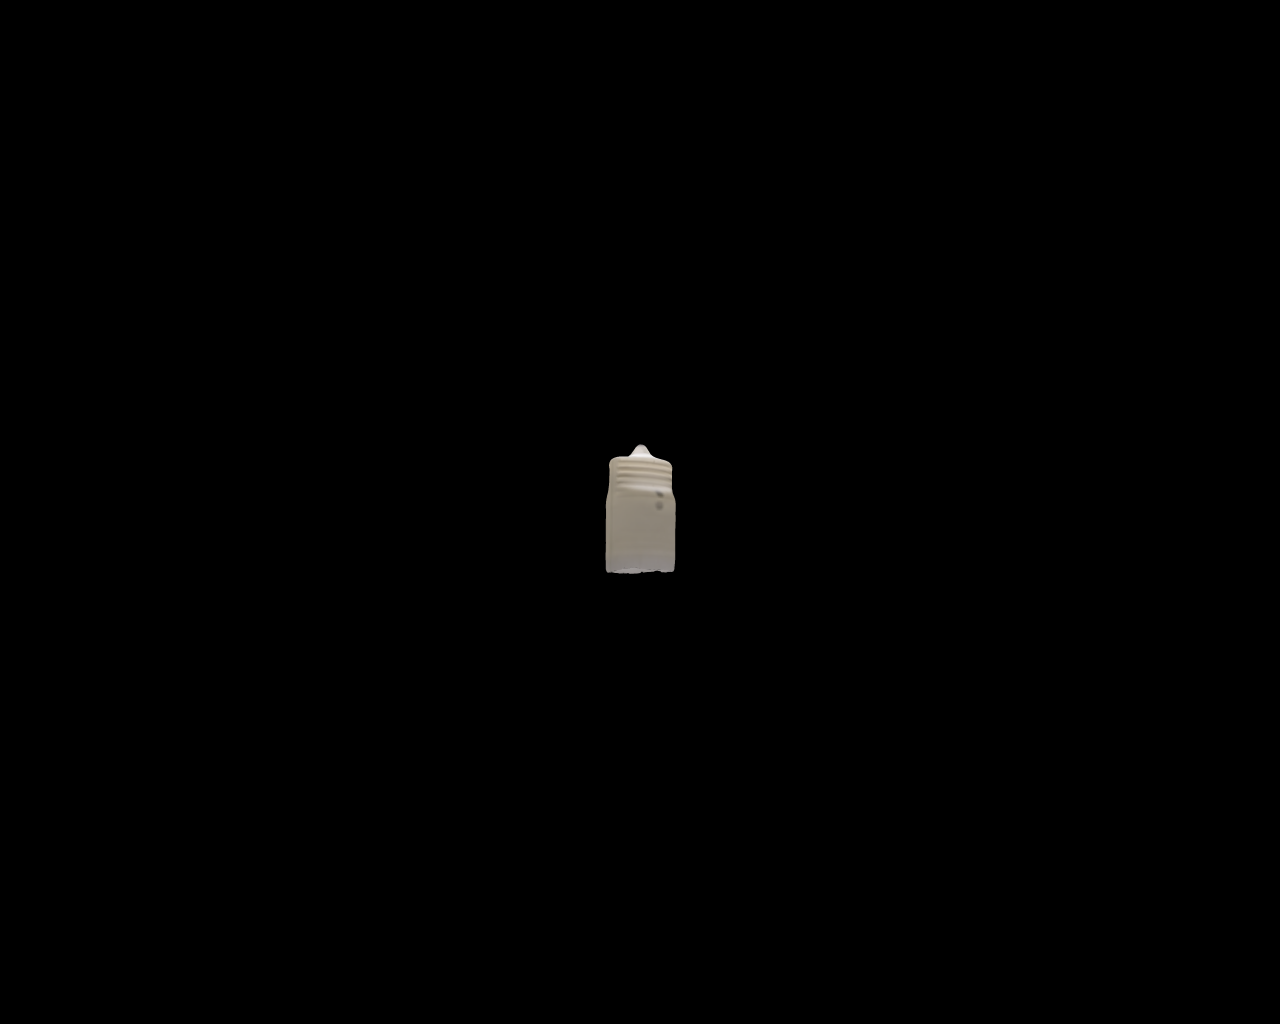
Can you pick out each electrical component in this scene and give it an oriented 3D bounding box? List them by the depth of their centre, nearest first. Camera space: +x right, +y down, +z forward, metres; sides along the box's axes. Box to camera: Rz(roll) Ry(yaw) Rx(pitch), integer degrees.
[{"bbox_3d":[0.001,-0.003,0.650,0.043,0.081,0.043,0,-7,0],"label":"electrical component"}]
